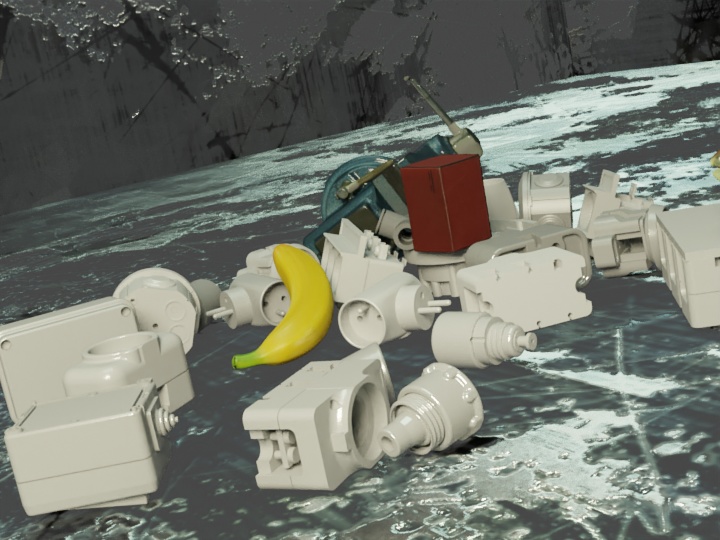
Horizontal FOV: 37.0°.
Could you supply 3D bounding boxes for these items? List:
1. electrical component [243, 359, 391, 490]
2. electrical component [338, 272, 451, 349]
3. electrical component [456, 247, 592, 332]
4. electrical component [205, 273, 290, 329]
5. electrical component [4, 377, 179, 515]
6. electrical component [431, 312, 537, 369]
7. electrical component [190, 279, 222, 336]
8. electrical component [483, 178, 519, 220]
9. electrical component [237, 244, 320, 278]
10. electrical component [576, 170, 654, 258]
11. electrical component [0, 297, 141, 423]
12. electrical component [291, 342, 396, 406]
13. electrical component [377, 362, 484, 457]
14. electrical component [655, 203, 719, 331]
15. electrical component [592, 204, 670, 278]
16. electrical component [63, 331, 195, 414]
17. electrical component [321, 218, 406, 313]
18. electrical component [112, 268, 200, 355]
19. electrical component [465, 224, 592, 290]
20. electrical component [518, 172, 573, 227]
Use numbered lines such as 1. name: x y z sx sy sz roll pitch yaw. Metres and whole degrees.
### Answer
1. electrical component: -0.019 0.090 0.636 0.056 0.050 0.089 -5 13 28
2. electrical component: 0.035 0.032 0.877 0.079 0.044 0.077 -4 14 31
3. electrical component: 0.127 0.017 0.847 0.089 0.050 0.056 -14 12 -11
4. electrical component: -0.106 0.032 1.013 0.079 0.043 0.077 -17 13 -27
5. electrical component: -0.155 0.108 0.652 0.096 0.061 0.061 -11 12 1
6. electrical component: 0.087 0.049 0.754 0.078 0.040 0.040 -2 15 39
7. electrical component: -0.164 0.040 1.032 0.043 0.043 0.081 -8 12 14
8. electrical component: 0.123 -0.053 1.117 0.044 0.077 0.079 -19 13 -32
9. electrical component: -0.076 0.003 1.093 0.078 0.058 0.057 -20 12 -37
10. electrical component: 0.241 -0.051 1.018 0.064 0.081 0.042 11 11 -4
11. electrical component: -0.231 0.071 0.861 0.113 0.078 0.057 -16 10 -22
12. electrical component: -0.013 0.078 0.714 0.065 0.044 0.044 -17 12 -4
13. electrical component: 0.037 0.086 0.622 0.062 0.048 0.048 -29 20 -37
14. electrical component: 0.273 -0.005 0.783 0.089 0.061 0.150 -9 12 10
15. electrical component: 0.239 -0.026 0.929 0.057 0.058 0.078 -8 12 29
16. electrical component: -0.171 0.082 0.796 0.054 0.059 0.095 -5 13 27
17. electrical component: 0.000 0.000 1.010 0.063 0.078 0.121 9 8 -10
18. electrical component: -0.181 0.042 0.952 0.080 0.080 0.051 -13 17 -7
19. electrical component: 0.142 -0.004 0.925 0.095 0.053 0.059 -15 12 -18
20. electrical component: 0.189 -0.060 1.087 0.051 0.080 0.080 -3 13 13
